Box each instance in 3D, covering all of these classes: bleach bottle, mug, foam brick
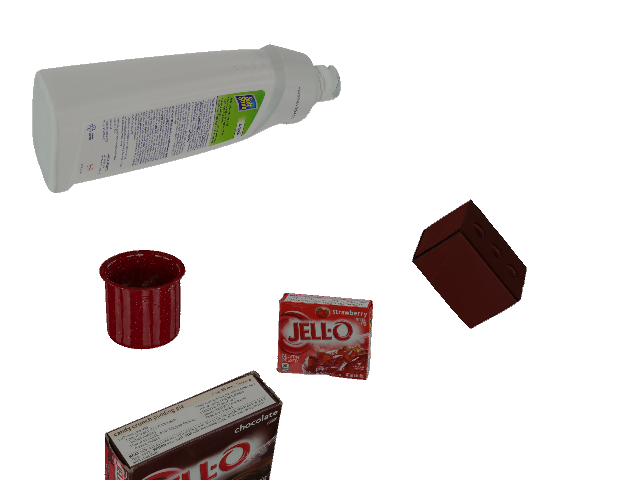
[{"bbox_3d":[-0.103,-0.108,0.873,0.250,0.068,0.103,-12,-31,-23],"label":"bleach bottle"},{"bbox_3d":[-0.205,0.063,1.190,0.093,0.081,0.117,-21,35,-40],"label":"mug"},{"bbox_3d":[0.119,0.019,0.847,0.051,0.078,0.053,-34,15,30],"label":"foam brick"}]

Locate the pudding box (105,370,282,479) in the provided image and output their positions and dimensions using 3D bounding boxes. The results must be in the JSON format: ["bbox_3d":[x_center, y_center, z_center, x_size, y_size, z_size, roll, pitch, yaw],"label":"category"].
[{"bbox_3d":[-0.083,0.143,0.689,0.113,0.090,0.039,-22,51,-32],"label":"pudding box"}]

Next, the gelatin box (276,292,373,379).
[{"bbox_3d":[0.004,0.092,1.021,0.089,0.073,0.030,4,14,8],"label":"gelatin box"}]
